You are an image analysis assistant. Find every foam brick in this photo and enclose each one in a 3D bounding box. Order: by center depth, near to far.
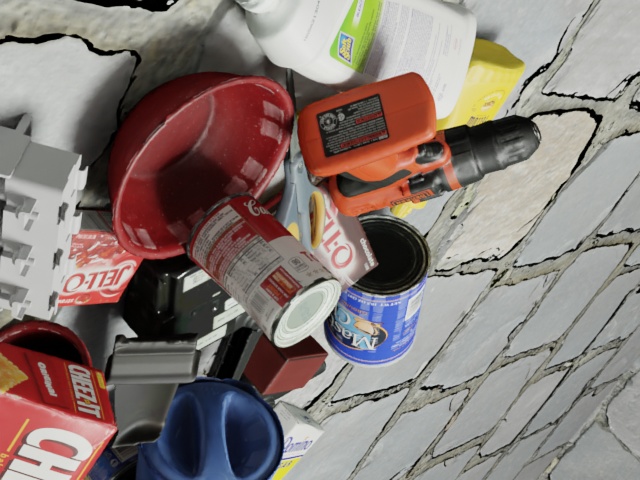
[{"bbox_3d":[-0.041,0.125,1.133,0.078,0.053,0.051,2,128,-56],"label":"foam brick"}]

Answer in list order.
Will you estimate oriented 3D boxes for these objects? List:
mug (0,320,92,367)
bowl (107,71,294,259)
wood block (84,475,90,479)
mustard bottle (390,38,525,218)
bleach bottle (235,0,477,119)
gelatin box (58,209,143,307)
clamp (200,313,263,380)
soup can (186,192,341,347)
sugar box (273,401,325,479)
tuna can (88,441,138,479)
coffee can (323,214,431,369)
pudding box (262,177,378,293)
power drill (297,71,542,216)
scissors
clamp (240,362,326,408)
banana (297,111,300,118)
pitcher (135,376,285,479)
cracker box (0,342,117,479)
[{"bbox_3d":[-0.226,0.122,0.824,0.117,0.093,0.081,-10,154,-3],"label":"mug"},{"bbox_3d":[-0.096,-0.064,0.767,0.162,0.055,0.162,-35,152,-22],"label":"bowl"},{"bbox_3d":[-0.257,0.289,1.006,0.090,0.090,0.206,-31,151,-30],"label":"wood block"},{"bbox_3d":[0.118,-0.101,1.033,0.096,0.058,0.192,-11,138,-49],"label":"mustard bottle"},{"bbox_3d":[0.026,-0.161,0.792,0.250,0.068,0.102,11,92,-54],"label":"bleach bottle"},{"bbox_3d":[-0.172,0.014,0.797,0.089,0.030,0.073,0,129,-56],"label":"gelatin box"},{"bbox_3d":[-0.075,0.069,1.018,0.210,0.036,0.164,-49,152,10],"label":"clamp"},{"bbox_3d":[-0.042,0.022,0.790,0.068,0.102,0.068,-36,153,-22],"label":"soup can"},{"bbox_3d":[-0.078,0.282,1.314,0.176,0.048,0.093,-46,154,3],"label":"sugar box"},{"bbox_3d":[-0.200,0.235,1.075,0.086,0.034,0.086,-35,152,-22],"label":"tuna can"},{"bbox_3d":[0.058,0.056,1.120,0.102,0.103,0.140,-33,151,-24],"label":"coffee can"},{"bbox_3d":[-0.006,0.001,0.969,0.090,0.039,0.113,-37,126,-17],"label":"pudding box"},{"bbox_3d":[0.075,-0.073,0.840,0.185,0.057,0.187,-18,164,16],"label":"power drill"},{"bbox_3d":[-0.028,-0.042,0.848,0.096,0.016,0.201,-60,155,-26],"label":"scissors"},{"bbox_3d":[-0.070,0.187,1.192,0.171,0.039,0.120,-2,118,-49],"label":"clamp"},{"bbox_3d":[0.033,-0.113,0.918,0.197,0.037,0.069,-33,127,-30],"label":"banana"},{"bbox_3d":[-0.125,0.261,1.033,0.149,0.145,0.243,-11,140,-27],"label":"pitcher"},{"bbox_3d":[-0.266,0.137,0.692,0.213,0.072,0.164,24,111,-33],"label":"cracker box"}]
